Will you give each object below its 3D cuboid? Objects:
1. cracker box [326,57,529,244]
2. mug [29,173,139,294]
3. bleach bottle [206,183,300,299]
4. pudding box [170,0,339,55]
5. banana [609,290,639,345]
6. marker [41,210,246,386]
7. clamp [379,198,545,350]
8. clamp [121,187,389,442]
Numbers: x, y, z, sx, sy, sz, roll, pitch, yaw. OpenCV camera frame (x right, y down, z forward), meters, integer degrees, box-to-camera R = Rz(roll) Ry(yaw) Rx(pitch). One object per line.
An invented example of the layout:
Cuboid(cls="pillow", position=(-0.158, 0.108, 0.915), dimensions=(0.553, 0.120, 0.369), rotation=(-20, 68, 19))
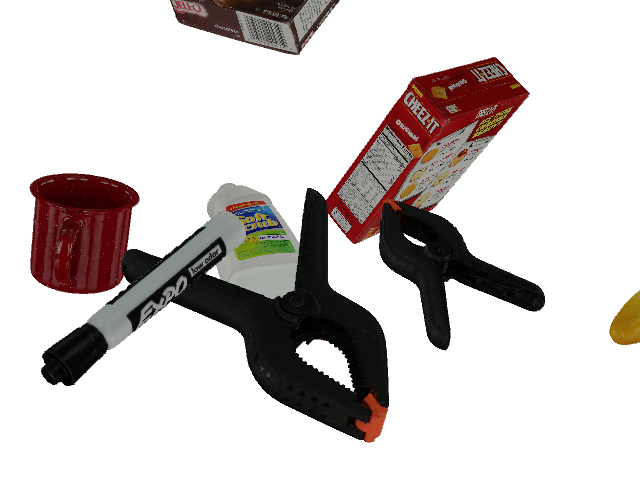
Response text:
Cuboid(cls="cracker box", position=(0.117, -0.104, 1.225), dimensions=(0.163, 0.072, 0.214), rotation=(-23, -23, -45))
Cuboid(cls="mug", position=(-0.209, -0.001, 0.921), dimensions=(0.093, 0.081, 0.117), rotation=(9, 21, -5))
Cuboid(cls="bleach bottle", position=(-0.086, -0.002, 1.219), dimensions=(0.102, 0.068, 0.251), rotation=(-7, 29, -16))
Cuboid(cls="pudding box", position=(-0.044, -0.192, 0.800), dimensions=(0.114, 0.090, 0.039), rotation=(21, -28, 23))
Cuboid(cls="banana", position=(0.294, 0.039, 0.742), dimensions=(0.198, 0.037, 0.069), rotation=(-3, 33, 1))
Cuboid(cls="marker", position=(-0.079, 0.025, 0.485), dimensions=(0.020, 0.020, 0.120), rotation=(0, 32, 45))
Cuboid(cls="clamp", position=(0.116, 0.022, 0.950), dimensions=(0.120, 0.039, 0.171), rotation=(-7, 46, -26))
Cuboid(cls="clamp", position=(-0.030, 0.053, 0.720), dimensions=(0.164, 0.036, 0.210), rotation=(-15, 50, -22))
